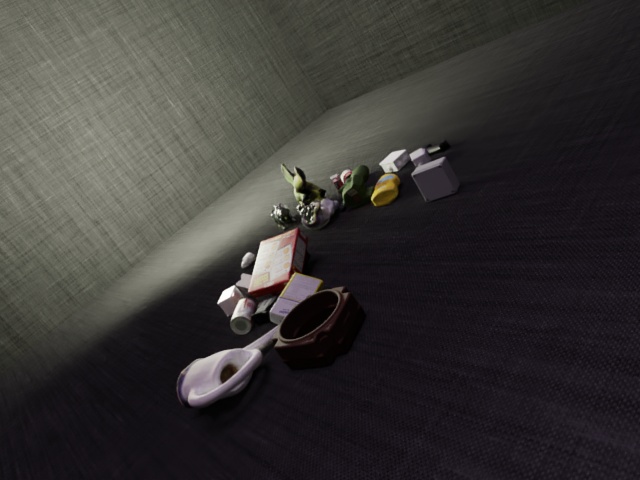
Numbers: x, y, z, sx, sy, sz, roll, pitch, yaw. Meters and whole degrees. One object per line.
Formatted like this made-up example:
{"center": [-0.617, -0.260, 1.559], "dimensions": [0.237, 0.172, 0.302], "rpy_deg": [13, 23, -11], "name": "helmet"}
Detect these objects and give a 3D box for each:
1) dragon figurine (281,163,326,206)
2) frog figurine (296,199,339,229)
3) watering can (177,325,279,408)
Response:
{"center": [-0.092, -0.227, 2.115], "dimensions": [0.123, 0.402, 0.246], "rpy_deg": [-42, 55, -11], "name": "dragon figurine"}
{"center": [0.006, -0.101, 2.013], "dimensions": [0.135, 0.124, 0.160], "rpy_deg": [-31, -19, 37], "name": "frog figurine"}
{"center": [-0.229, 0.326, 1.336], "dimensions": [0.222, 0.103, 0.353], "rpy_deg": [-22, 9, 32], "name": "watering can"}
